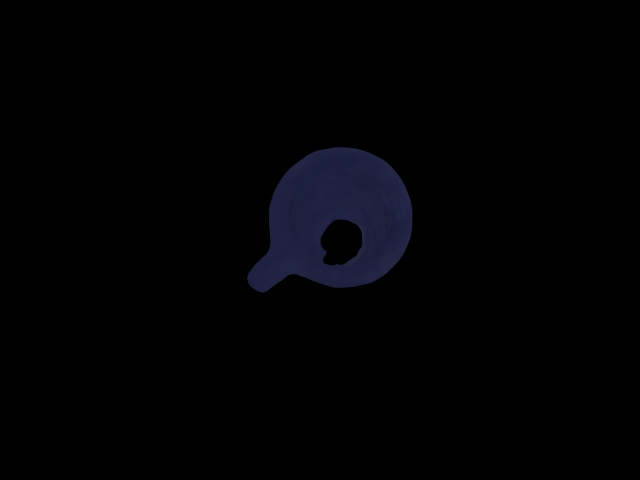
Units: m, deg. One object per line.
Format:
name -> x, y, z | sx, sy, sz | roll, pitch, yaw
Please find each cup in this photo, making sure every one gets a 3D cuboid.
cup -> 0.004, 0.001, 0.400 | 0.118, 0.095, 0.091 | -38, 81, -7
